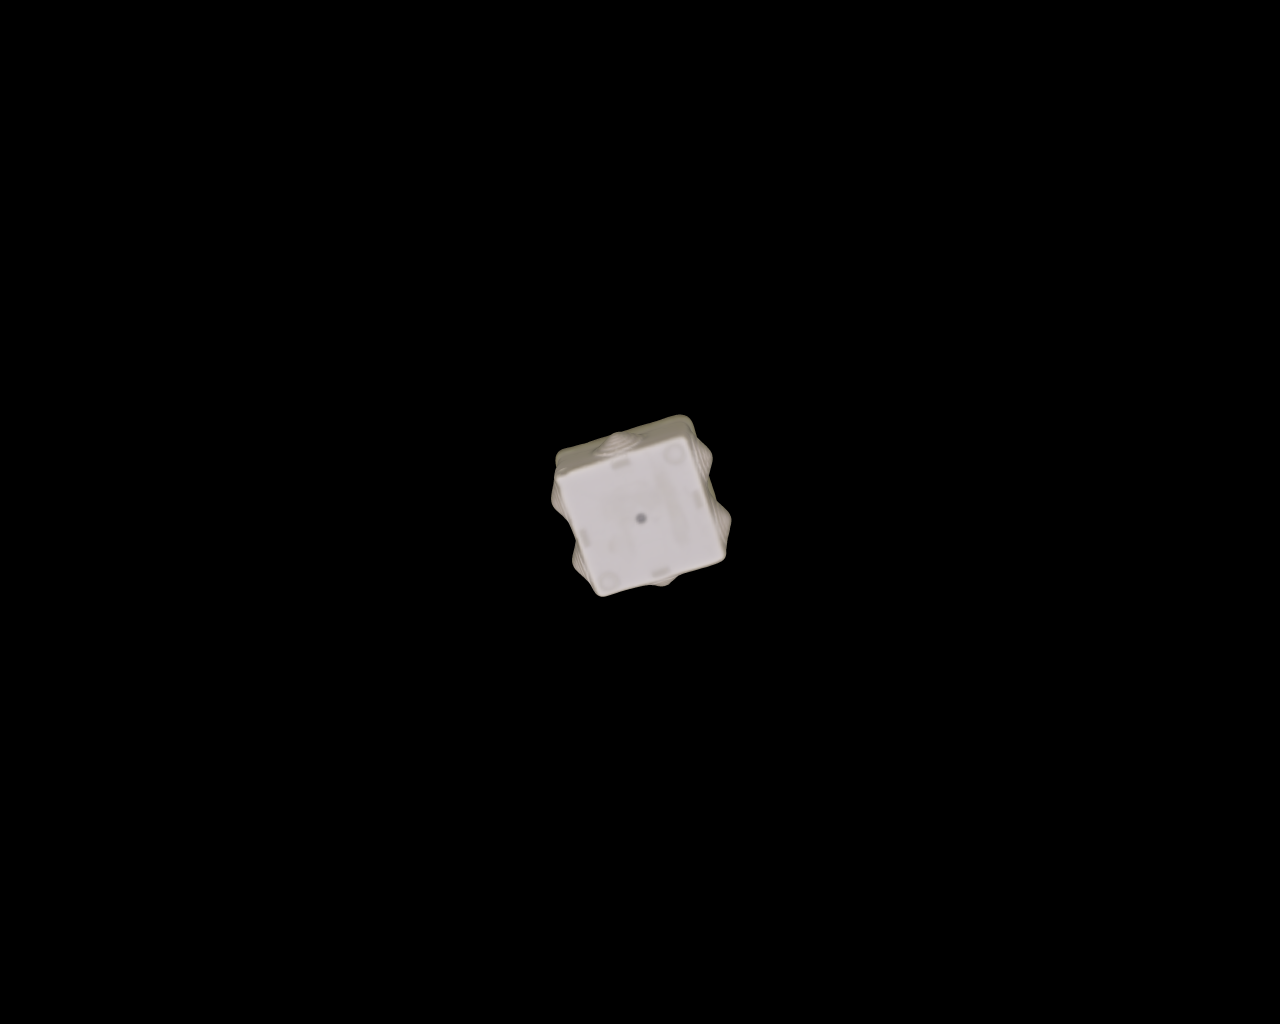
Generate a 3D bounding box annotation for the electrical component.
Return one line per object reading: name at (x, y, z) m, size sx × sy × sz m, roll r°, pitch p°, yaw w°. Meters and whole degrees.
electrical component at (0.001, -0.003, 0.650) m, size 0.100 × 0.099 × 0.048 m, roll -17°, pitch 16°, yaw 5°
